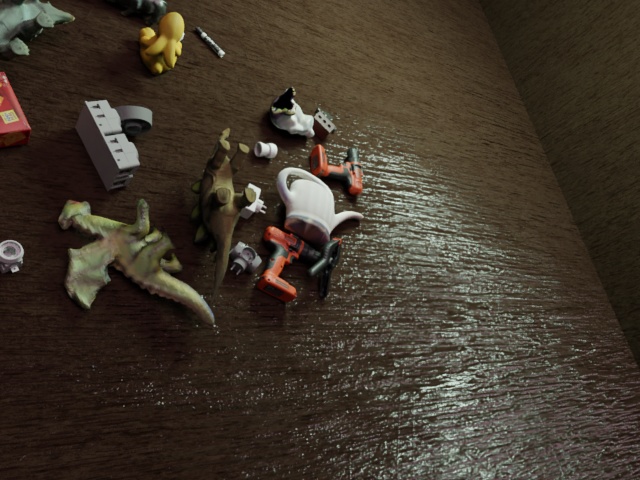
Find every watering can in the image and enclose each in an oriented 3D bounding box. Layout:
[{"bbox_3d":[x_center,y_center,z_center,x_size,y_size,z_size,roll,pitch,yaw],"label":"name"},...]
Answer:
[{"bbox_3d":[0.005,-0.077,1.532,0.344,0.102,0.230,31,49,-31],"label":"watering can"}]

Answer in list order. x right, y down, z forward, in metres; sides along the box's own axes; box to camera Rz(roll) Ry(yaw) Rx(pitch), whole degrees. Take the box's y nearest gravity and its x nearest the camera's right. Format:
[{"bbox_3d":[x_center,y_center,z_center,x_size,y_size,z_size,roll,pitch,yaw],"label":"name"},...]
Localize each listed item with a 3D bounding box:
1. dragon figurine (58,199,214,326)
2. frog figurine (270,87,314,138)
[{"bbox_3d":[-0.431,0.065,1.136,0.245,0.120,0.412,-30,81,-27],"label":"dragon figurine"},{"bbox_3d":[-0.090,-0.393,1.672,0.140,0.122,0.156,63,4,36],"label":"frog figurine"}]
